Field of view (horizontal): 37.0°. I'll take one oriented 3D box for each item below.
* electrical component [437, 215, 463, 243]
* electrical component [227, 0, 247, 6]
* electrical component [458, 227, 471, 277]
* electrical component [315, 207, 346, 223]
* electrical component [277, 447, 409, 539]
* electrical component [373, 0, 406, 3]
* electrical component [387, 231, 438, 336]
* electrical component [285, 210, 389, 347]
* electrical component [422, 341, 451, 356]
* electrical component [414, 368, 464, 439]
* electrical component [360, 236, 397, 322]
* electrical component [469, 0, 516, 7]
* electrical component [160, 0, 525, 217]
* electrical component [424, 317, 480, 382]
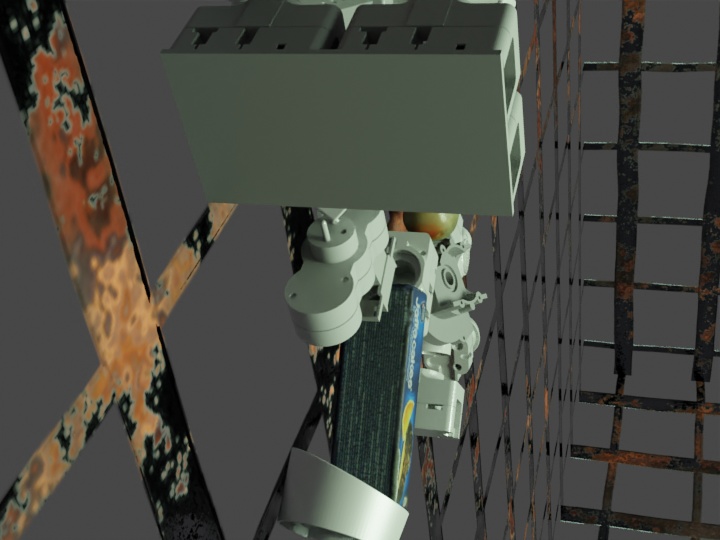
[{"bbox_3d":[0.084,-0.068,1.167,0.065,0.047,0.076,58,38,-64],"label":"electrical component"},{"bbox_3d":[-0.061,-0.168,0.658,0.077,0.043,0.079,-40,132,-68],"label":"electrical component"},{"bbox_3d":[0.099,-0.031,1.228,0.077,0.044,0.079,-62,151,-54],"label":"electrical component"},{"bbox_3d":[-0.007,-0.093,0.766,0.096,0.061,0.061,-45,-168,37],"label":"electrical component"},{"bbox_3d":[-0.013,0.177,0.808,0.099,0.099,0.064,61,42,-61],"label":"electrical component"},{"bbox_3d":[0.031,-0.214,0.904,0.083,0.076,0.047,-34,126,-70],"label":"electrical component"},{"bbox_3d":[0.041,0.012,1.032,0.055,0.050,0.089,60,37,-63],"label":"electrical component"},{"bbox_3d":[-0.019,-0.017,0.816,0.073,0.052,0.138,77,24,-44],"label":"electrical component"},{"bbox_3d":[0.077,0.051,1.171,0.079,0.044,0.077,34,61,-71],"label":"electrical component"},{"bbox_3d":[0.049,0.124,1.012,0.050,0.089,0.055,50,46,-67],"label":"electrical component"},{"bbox_3d":[0.000,0.000,0.906,0.063,0.042,0.081,60,35,-55],"label":"electrical component"},{"bbox_3d":[0.107,-0.282,1.131,0.061,0.096,0.061,-58,166,8],"label":"electrical component"},{"bbox_3d":[-0.004,-0.094,0.612,0.060,0.186,0.105,-70,157,-43],"label":"electrical component"},{"bbox_3d":[0.109,0.086,1.267,0.057,0.058,0.078,-54,144,-57],"label":"electrical component"}]
